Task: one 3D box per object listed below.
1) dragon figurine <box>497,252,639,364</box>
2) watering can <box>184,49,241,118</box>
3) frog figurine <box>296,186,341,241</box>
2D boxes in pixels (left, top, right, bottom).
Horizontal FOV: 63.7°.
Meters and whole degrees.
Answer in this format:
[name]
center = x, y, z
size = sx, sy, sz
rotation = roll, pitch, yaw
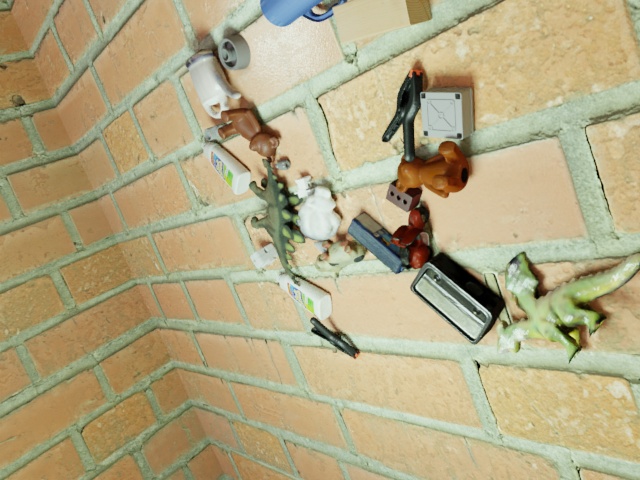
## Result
[dragon figurine]
center = 0.516, 0.127, 1.159
size = 0.246, 0.123, 0.401
rotation = 42, 130, 35
[watering can]
center = -0.349, -0.523, 1.701
size = 0.347, 0.105, 0.223
rotation = 1, 114, 63
[frog figurine]
center = 0.005, -0.080, 1.589
size = 0.137, 0.125, 0.156
rotation = 24, 128, -6
